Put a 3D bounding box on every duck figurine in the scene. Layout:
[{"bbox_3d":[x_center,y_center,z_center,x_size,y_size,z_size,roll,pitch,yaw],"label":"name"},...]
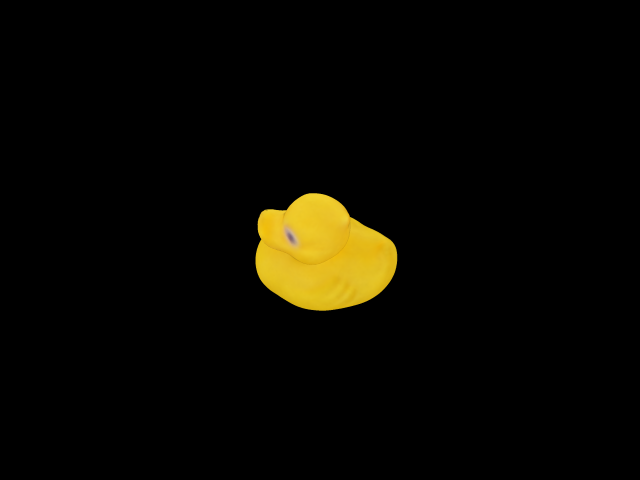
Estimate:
[{"bbox_3d":[0.004,0.001,0.400,0.104,0.086,0.077,6,63,3],"label":"duck figurine"}]
